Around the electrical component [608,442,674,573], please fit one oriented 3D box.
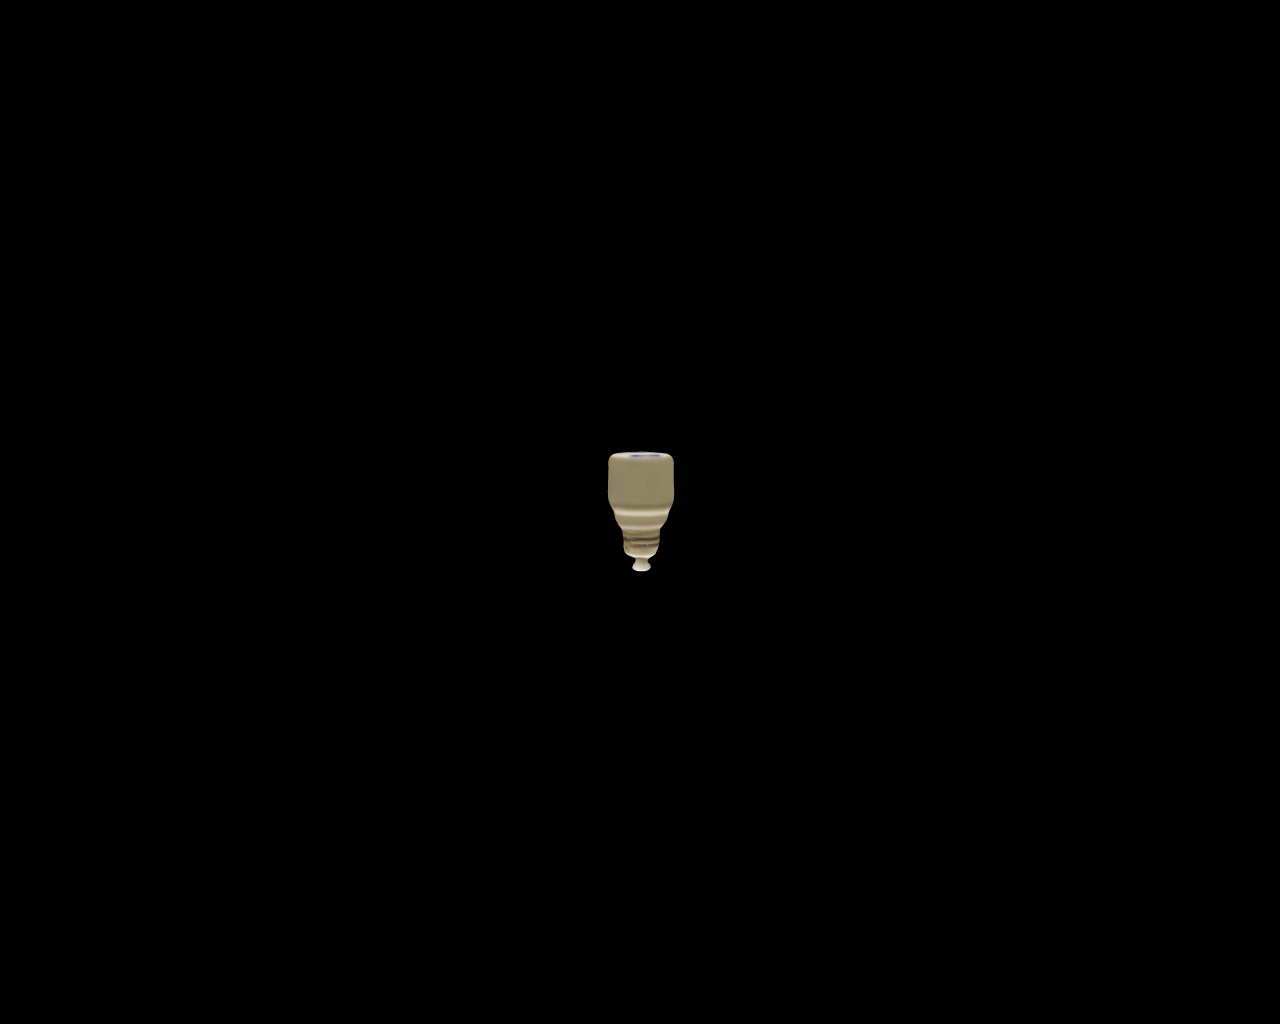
[{"bbox_3d":[0.001,-0.003,0.650,0.040,0.078,0.040,0,6,0],"label":"electrical component"}]
